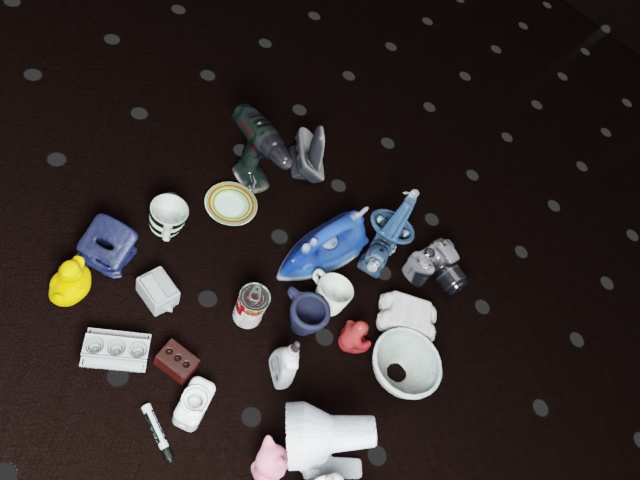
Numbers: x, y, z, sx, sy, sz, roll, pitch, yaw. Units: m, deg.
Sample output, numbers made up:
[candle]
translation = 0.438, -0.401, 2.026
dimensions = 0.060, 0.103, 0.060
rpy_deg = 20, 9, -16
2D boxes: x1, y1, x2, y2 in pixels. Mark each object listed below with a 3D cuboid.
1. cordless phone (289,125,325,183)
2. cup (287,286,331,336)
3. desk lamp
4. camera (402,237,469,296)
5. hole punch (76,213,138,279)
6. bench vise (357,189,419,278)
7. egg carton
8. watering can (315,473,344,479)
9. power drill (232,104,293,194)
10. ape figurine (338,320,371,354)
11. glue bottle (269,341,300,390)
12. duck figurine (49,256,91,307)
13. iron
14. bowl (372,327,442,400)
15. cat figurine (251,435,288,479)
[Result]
[cordless phone]
translation = -0.016, -0.252, 1.497
dimensions = 0.094, 0.185, 0.147
rpy_deg = 0, 59, -19
[cup]
translation = -0.040, 0.166, 1.280
dimensions = 0.092, 0.095, 0.117
rpy_deg = -34, 74, -33
[desk lamp]
translation = 0.012, 0.382, 1.089
dimensions = 0.203, 0.213, 0.118
rpy_deg = 6, 57, -16
[camera]
translation = 0.308, 0.074, 1.456
dimensions = 0.143, 0.100, 0.136
rpy_deg = -24, 69, -30
[hole punch]
translation = -0.456, 0.013, 1.233
dimensions = 0.108, 0.091, 0.101
rpy_deg = 29, 54, 0
[bench vise]
translation = 0.181, -0.013, 1.394
dimensions = 0.121, 0.219, 0.207
rpy_deg = 15, 55, -10
[egg carton]
translation = 0.208, 0.185, 1.370
dimensions = 0.150, 0.069, 0.107
rpy_deg = 17, 55, -8
[watering can]
translation = 0.021, 0.481, 1.042
dimensions = 0.173, 0.194, 0.101
rpy_deg = -10, 63, -24
[power drill]
translation = -0.150, -0.211, 1.410
dimensions = 0.076, 0.208, 0.229
rpy_deg = -23, 69, -29
[ape figurine]
translation = 0.083, 0.213, 1.295
dimensions = 0.076, 0.092, 0.077
rpy_deg = -11, 63, -24
[glue bottle]
translation = -0.066, 0.245, 1.173
dimensions = 0.037, 0.173, 0.078
rpy_deg = -4, 60, -21
[duck figurine]
translation = -0.514, 0.079, 1.175
dimensions = 0.077, 0.086, 0.104
rpy_deg = 23, 54, -4
[iron]
translation = 0.013, 0.005, 1.371
dimensions = 0.259, 0.141, 0.118
rpy_deg = -31, 73, -32
[bowl]
translation = 0.186, 0.287, 1.295
dimensions = 0.168, 0.074, 0.167
rpy_deg = 9, 57, -14
[cat figurine]
translation = -0.096, 0.441, 1.073
dimensions = 0.067, 0.117, 0.128
rpy_deg = 17, 55, -8
